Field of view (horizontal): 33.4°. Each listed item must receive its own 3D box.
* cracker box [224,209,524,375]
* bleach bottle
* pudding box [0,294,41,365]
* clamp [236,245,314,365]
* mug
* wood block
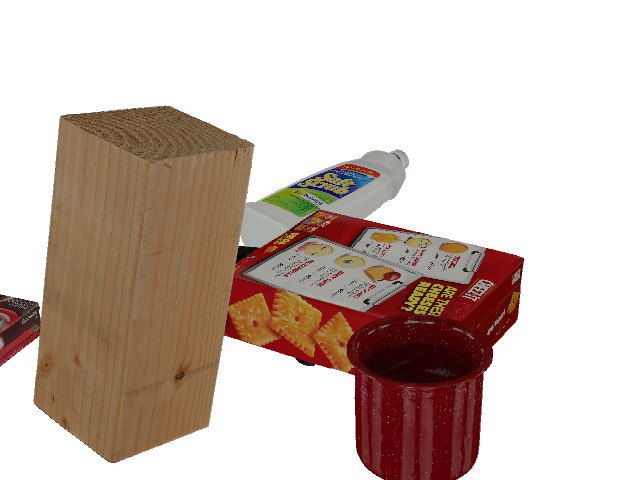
[{"bbox_3d":[0.045,0.050,0.926,0.214,0.072,0.163,14,29,29],"label":"cracker box"},{"bbox_3d":[0.018,-0.057,1.351,0.103,0.068,0.250,25,43,34],"label":"bleach bottle"},{"bbox_3d":[-0.319,0.078,0.942,0.114,0.039,0.090,8,25,20],"label":"pudding box"},{"bbox_3d":[-0.038,0.055,1.109,0.210,0.036,0.164,19,35,27],"label":"clamp"},{"bbox_3d":[0.069,0.100,0.702,0.093,0.081,0.117,12,27,27],"label":"mug"},{"bbox_3d":[-0.118,0.026,0.697,0.090,0.206,0.090,27,26,35],"label":"wood block"}]
